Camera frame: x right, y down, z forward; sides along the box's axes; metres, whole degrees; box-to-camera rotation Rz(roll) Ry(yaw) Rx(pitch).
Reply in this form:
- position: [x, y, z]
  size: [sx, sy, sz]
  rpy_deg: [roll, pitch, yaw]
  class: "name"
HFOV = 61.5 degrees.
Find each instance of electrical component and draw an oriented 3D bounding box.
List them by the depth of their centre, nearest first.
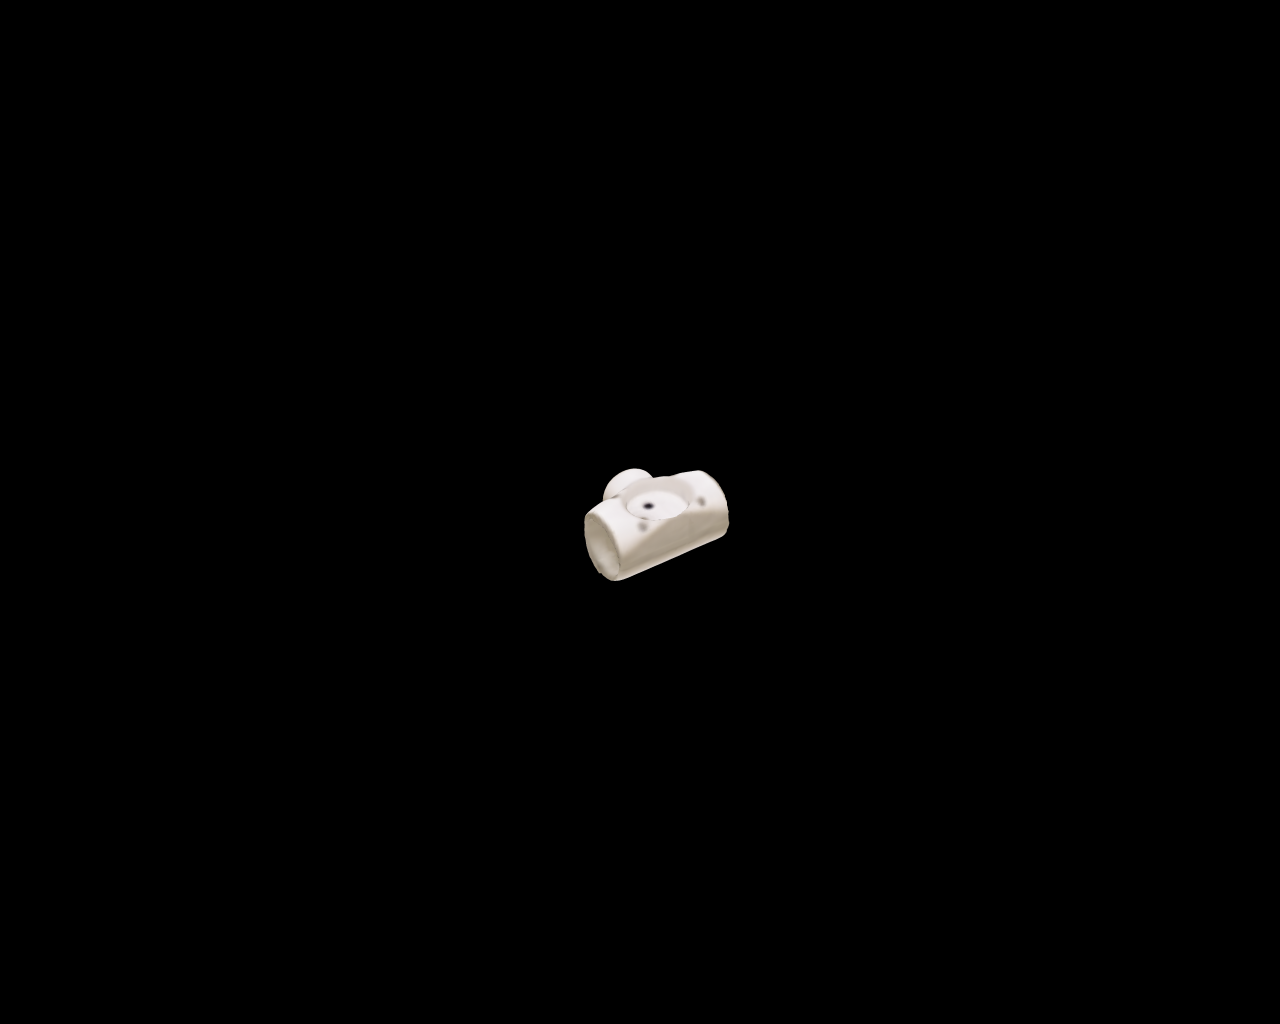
- position: [0.001, -0.003, 0.650]
  size: [0.077, 0.044, 0.079]
  rpy_deg: [-22, 45, -23]
  class: "electrical component"
